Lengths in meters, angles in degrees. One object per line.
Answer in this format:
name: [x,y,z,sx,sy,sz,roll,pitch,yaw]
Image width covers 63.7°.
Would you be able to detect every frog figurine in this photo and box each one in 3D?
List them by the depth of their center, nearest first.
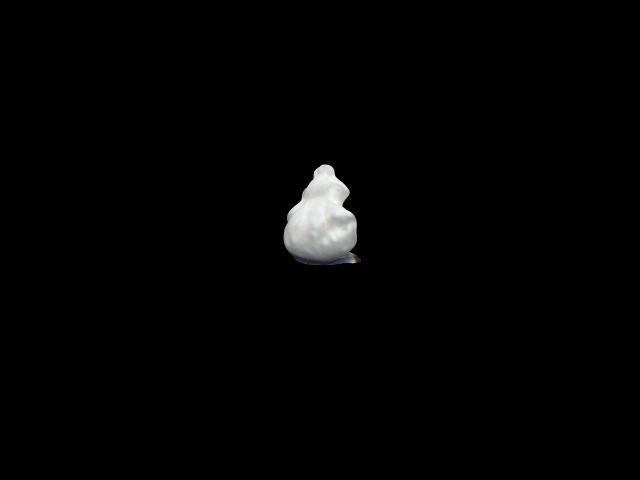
frog figurine: [0.003,-0.043,0.850,0.123,0.158,0.138,-9,15,-34]
